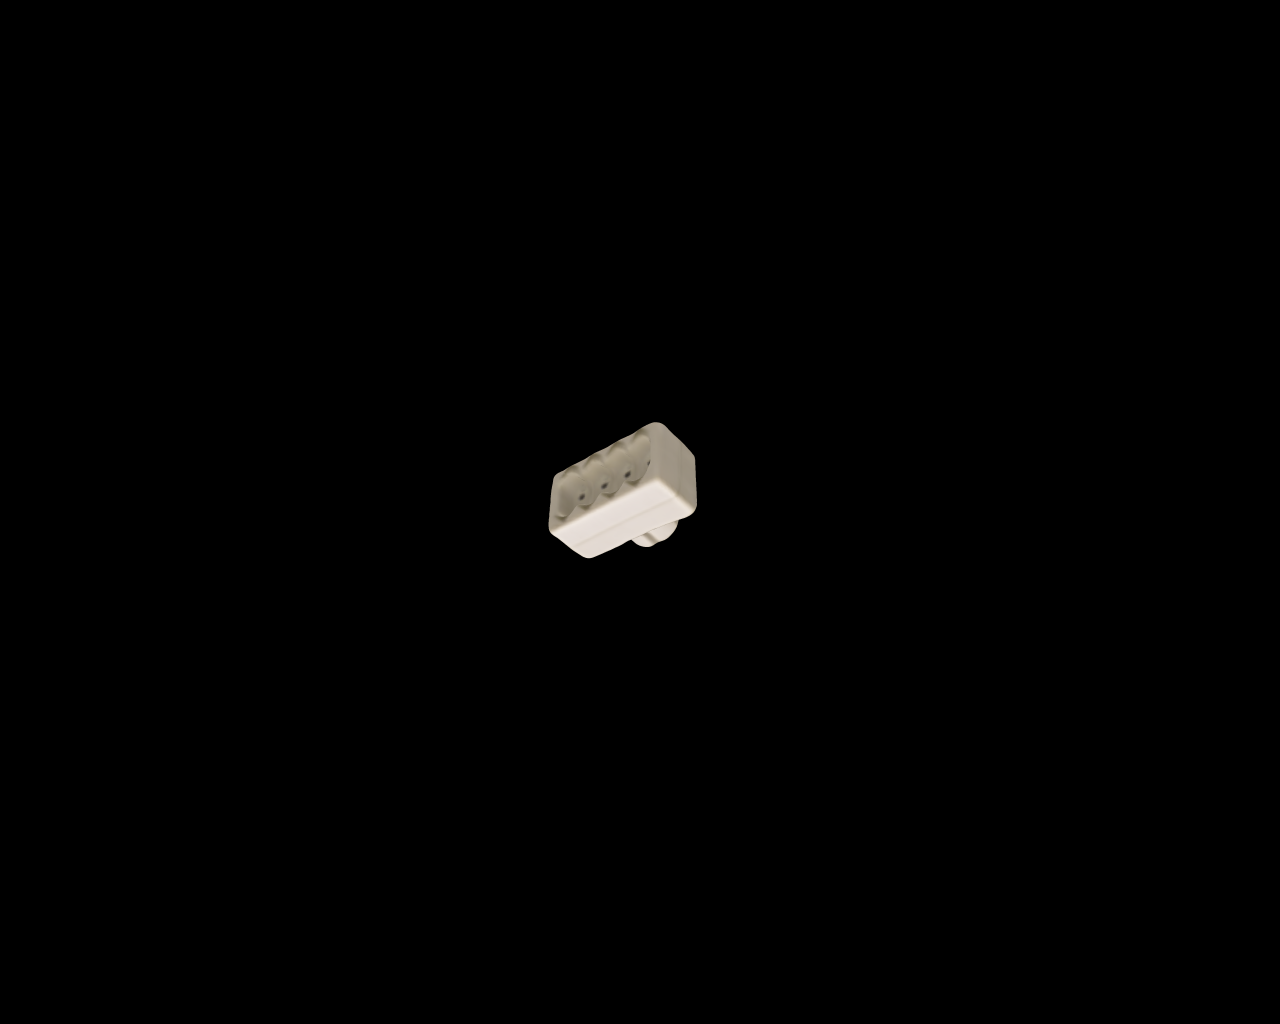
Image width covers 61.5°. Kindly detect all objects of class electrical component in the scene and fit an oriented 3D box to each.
[{"bbox_3d":[0.001,-0.003,0.650,0.083,0.047,0.075,-25,-45,28],"label":"electrical component"}]
